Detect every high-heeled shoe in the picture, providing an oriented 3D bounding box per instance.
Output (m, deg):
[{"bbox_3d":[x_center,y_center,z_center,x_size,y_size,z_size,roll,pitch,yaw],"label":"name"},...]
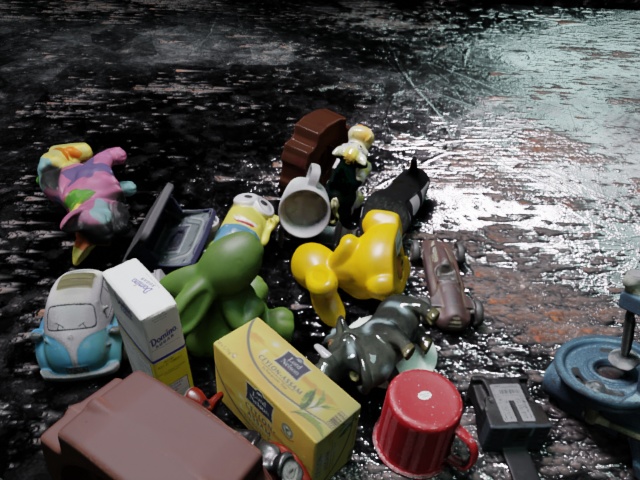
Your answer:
[{"bbox_3d":[0.129,-0.036,0.946,0.086,0.145,0.249,23,69,17],"label":"high-heeled shoe"}]

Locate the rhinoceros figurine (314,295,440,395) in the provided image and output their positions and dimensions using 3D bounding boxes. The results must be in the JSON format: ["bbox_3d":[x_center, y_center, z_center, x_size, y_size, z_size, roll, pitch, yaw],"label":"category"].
[{"bbox_3d":[0.064,0.126,0.654,0.112,0.073,0.190,31,45,30],"label":"rhinoceros figurine"}]

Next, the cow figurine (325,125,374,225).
[{"bbox_3d":[0.044,-0.111,0.928,0.068,0.167,0.098,21,38,13],"label":"cow figurine"}]

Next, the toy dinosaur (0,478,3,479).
[{"bbox_3d":[-0.271,0.277,0.366,0.192,0.131,0.405,-29,36,-27],"label":"toy dinosaur"}]

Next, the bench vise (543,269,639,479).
[{"bbox_3d":[0.346,0.148,0.569,0.129,0.240,0.224,-18,26,-21],"label":"bench vise"}]

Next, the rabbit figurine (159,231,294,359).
[{"bbox_3d":[-0.121,0.062,0.676,0.159,0.170,0.121,-12,39,-21],"label":"rabbit figurine"}]

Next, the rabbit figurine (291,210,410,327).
[{"bbox_3d":[0.035,0.048,0.784,0.173,0.121,0.162,2,43,22],"label":"rabbit figurine"}]

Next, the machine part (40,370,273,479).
[{"bbox_3d":[-0.121,0.220,0.439,0.202,0.200,0.087,22,38,23],"label":"machine part"}]

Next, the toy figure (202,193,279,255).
[{"bbox_3d":[-0.128,-0.001,0.835,0.082,0.089,0.180,39,40,-24],"label":"toy figure"}]

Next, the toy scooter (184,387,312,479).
[{"bbox_3d":[-0.084,0.206,0.518,0.184,0.135,0.075,20,38,18],"label":"toy scooter"}]

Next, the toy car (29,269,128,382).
[{"bbox_3d":[-0.296,0.091,0.679,0.109,0.102,0.162,-1,39,-9],"label":"toy car"}]

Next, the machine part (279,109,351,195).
[{"bbox_3d":[-0.005,-0.148,0.975,0.056,0.179,0.179,25,41,22],"label":"machine part"}]

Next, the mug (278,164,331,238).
[{"bbox_3d":[-0.024,-0.072,0.864,0.081,0.109,0.107,9,22,-7],"label":"mug"}]

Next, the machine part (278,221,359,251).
[{"bbox_3d":[-0.002,-0.003,0.886,0.139,0.039,0.084,10,42,6],"label":"machine part"}]

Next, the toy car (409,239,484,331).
[{"bbox_3d":[0.188,0.056,0.815,0.089,0.053,0.202,2,38,2],"label":"toy car"}]

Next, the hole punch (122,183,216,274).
[{"bbox_3d":[-0.227,-0.008,0.809,0.092,0.116,0.142,28,58,-24],"label":"hole punch"}]

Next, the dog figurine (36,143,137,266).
[{"bbox_3d":[-0.390,-0.060,0.869,0.192,0.108,0.219,4,39,-3],"label":"dog figurine"}]

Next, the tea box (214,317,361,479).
[{"bbox_3d":[-0.041,0.177,0.593,0.068,0.098,0.170,-27,45,-35],"label":"tea box"}]

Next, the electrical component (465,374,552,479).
[{"bbox_3d":[0.217,0.213,0.611,0.075,0.047,0.119,2,35,-2],"label":"electrical component"}]
